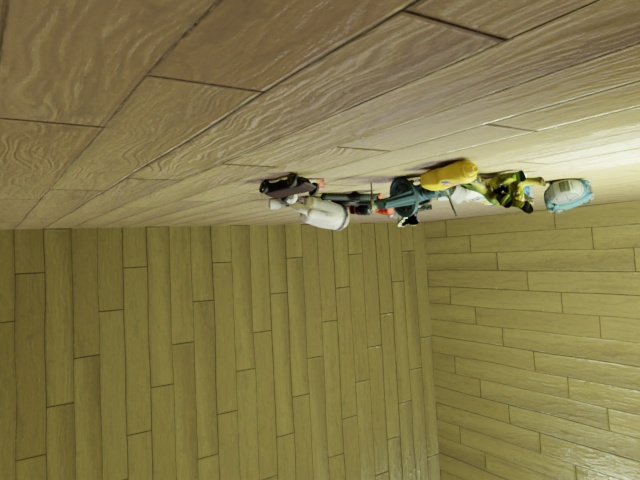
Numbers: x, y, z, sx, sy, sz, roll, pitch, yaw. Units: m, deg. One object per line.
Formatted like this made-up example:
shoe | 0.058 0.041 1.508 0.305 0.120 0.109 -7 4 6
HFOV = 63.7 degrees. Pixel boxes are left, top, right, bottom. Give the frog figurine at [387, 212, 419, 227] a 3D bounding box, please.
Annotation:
frog figurine | 0.370 -0.138 2.365 0.138 0.120 0.162 -23 43 -14

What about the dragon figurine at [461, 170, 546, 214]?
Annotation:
dragon figurine | 0.515 -0.155 1.575 0.409 0.122 0.243 13 -1 -22

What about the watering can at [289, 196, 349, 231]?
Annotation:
watering can | 0.006 -0.094 1.870 0.224 0.103 0.350 14 7 -16
